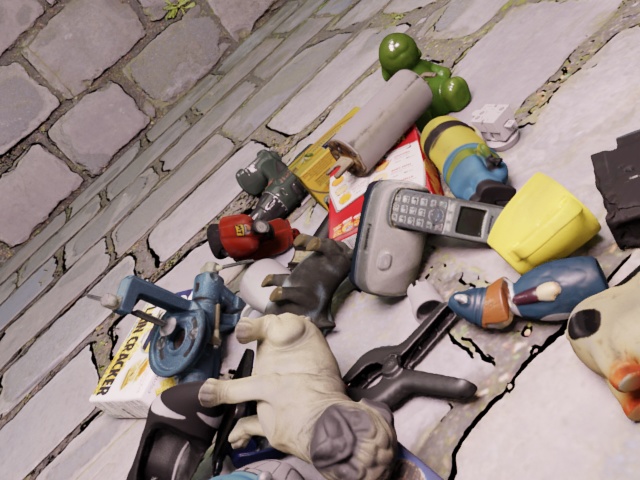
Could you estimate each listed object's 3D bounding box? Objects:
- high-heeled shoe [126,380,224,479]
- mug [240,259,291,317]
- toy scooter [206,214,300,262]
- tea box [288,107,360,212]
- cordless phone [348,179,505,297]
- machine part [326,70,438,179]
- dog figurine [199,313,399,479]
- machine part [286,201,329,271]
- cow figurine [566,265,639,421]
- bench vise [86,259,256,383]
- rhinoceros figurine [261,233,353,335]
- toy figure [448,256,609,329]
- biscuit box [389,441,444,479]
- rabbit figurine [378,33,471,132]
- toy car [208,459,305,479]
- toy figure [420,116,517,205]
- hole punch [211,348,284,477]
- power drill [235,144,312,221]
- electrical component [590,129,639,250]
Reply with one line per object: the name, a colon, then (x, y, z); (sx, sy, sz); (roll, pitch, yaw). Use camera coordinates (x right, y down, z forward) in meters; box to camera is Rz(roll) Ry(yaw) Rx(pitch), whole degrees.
high-heeled shoe: (-0.182, 0.270, 0.625); (0.145, 0.086, 0.248); (-79, 14, -46)
mug: (-0.068, 0.090, 0.804); (0.109, 0.080, 0.107); (-48, 40, -16)
toy scooter: (-0.108, -0.005, 0.930); (0.135, 0.183, 0.075); (-14, 78, 7)
tea box: (0.040, -0.144, 0.962); (0.169, 0.098, 0.068); (-41, 30, -1)
cordless phone: (0.137, 0.007, 0.668); (0.089, 0.184, 0.146); (-17, -63, -79)
machine part: (0.094, -0.181, 0.829); (0.243, 0.079, 0.079); (-48, 31, -14)
dog figurine: (0.006, 0.146, 0.527); (0.191, 0.121, 0.172); (3, 51, 32)
machine part: (-0.002, -0.003, 0.889); (0.084, 0.039, 0.139); (-10, 44, 54)
cow figurine: (0.297, 0.042, 0.446); (0.195, 0.085, 0.127); (-37, 37, 9)
bench vise: (-0.214, 0.109, 0.810); (0.129, 0.240, 0.223); (-8, 60, 38)
rhinoceros figurine: (-0.021, 0.081, 0.727); (0.190, 0.112, 0.073); (-60, 25, -6)
toy figure: (0.205, 0.058, 0.545); (0.154, 0.064, 0.058); (-21, 50, 30)
biscuit box: (0.062, 0.219, 0.504); (0.059, 0.062, 0.203); (-47, 31, -13)
rabbit figurine: (0.165, -0.294, 0.936); (0.121, 0.170, 0.159); (-32, 32, 15)
toy car: (-0.059, 0.278, 0.546); (0.103, 0.109, 0.162); (-33, 9, -35)
toy figure: (0.198, -0.107, 0.731); (0.082, 0.089, 0.180); (-39, 34, 22)
hole punch: (-0.075, 0.214, 0.665); (0.142, 0.092, 0.115); (-91, 25, -50)
power drill: (-0.102, -0.112, 1.104); (0.232, 0.086, 0.207); (-46, 26, -9)
electrical component: (0.346, -0.064, 0.546); (0.115, 0.058, 0.134); (-19, 37, 31)
